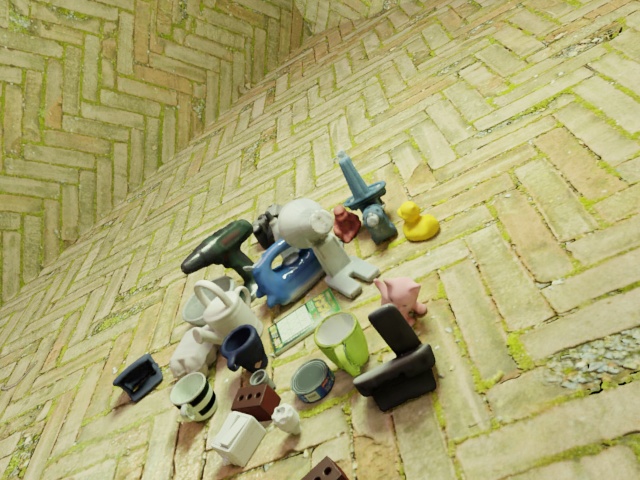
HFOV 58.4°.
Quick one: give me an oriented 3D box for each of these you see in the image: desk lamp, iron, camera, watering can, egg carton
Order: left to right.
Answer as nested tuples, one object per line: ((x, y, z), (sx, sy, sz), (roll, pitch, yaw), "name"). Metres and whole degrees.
((-0.299, 0.275, 1.401), (0.107, 0.069, 0.150), (-16, 33, 30), "egg carton")
((-0.229, 0.174, 1.350), (0.100, 0.194, 0.173), (-19, 31, 26), "watering can")
((-0.136, -0.033, 1.673), (0.143, 0.101, 0.136), (-26, 29, 16), "camera")
((-0.067, 0.045, 1.434), (0.258, 0.142, 0.118), (-42, 29, -14), "iron")
((0.012, 0.005, 1.335), (0.118, 0.214, 0.202), (-42, 29, -14), "desk lamp")

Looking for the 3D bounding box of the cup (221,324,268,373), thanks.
((-0.159, 0.257, 1.253), (0.091, 0.095, 0.118), (-20, 31, 25), "cup")

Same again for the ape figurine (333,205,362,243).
((0.063, -0.051, 1.497), (0.077, 0.092, 0.076), (-26, 29, 16), "ape figurine")

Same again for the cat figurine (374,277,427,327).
((0.153, 0.107, 1.128), (0.067, 0.118, 0.127), (-43, 29, -16), "cat figurine")

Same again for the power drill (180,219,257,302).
((-0.235, 0.065, 1.510), (0.075, 0.209, 0.230), (-2, 42, 45), "power drill")

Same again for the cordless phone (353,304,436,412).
((0.107, 0.190, 0.975), (0.147, 0.185, 0.094), (-31, 28, 7), "cordless phone")

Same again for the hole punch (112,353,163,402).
((-0.470, 0.340, 1.459), (0.109, 0.091, 0.100), (-40, 29, -11), "hole punch")

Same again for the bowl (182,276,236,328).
((-0.280, 0.177, 1.526), (0.167, 0.075, 0.167), (-26, 29, 16), "bowl")

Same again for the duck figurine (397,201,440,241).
((0.222, -0.051, 1.335), (0.078, 0.086, 0.104), (-45, 30, -20), "duck figurine")

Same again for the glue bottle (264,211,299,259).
((-0.095, -0.010, 1.516), (0.078, 0.173, 0.037), (-33, 28, 4), "glue bottle")

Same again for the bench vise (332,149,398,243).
((0.116, -0.116, 1.407), (0.121, 0.220, 0.207), (-36, 28, -4), "bench vise")
